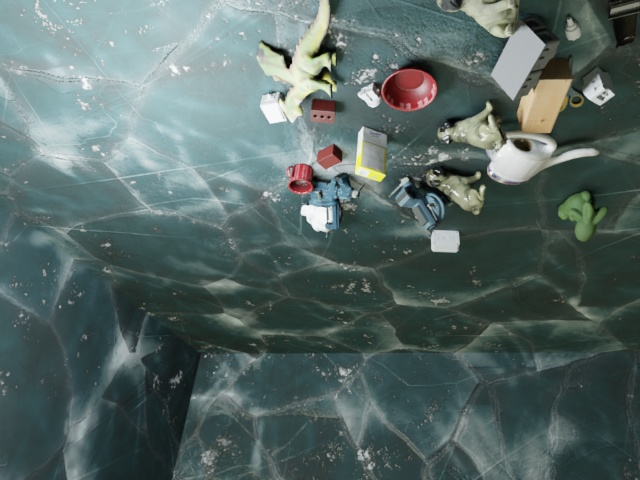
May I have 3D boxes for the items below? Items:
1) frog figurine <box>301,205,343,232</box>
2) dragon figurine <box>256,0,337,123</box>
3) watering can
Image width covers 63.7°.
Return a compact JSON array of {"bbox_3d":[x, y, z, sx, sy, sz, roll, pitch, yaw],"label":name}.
[{"bbox_3d":[0.006,-0.104,2.076,0.159,0.125,0.135,26,111,-14],"label":"frog figurine"},{"bbox_3d":[-0.070,-0.506,1.463,0.243,0.125,0.400,9,140,12],"label":"dragon figurine"},{"bbox_3d":[0.702,-0.264,1.688,0.347,0.106,0.219,11,149,-5],"label":"watering can"}]
